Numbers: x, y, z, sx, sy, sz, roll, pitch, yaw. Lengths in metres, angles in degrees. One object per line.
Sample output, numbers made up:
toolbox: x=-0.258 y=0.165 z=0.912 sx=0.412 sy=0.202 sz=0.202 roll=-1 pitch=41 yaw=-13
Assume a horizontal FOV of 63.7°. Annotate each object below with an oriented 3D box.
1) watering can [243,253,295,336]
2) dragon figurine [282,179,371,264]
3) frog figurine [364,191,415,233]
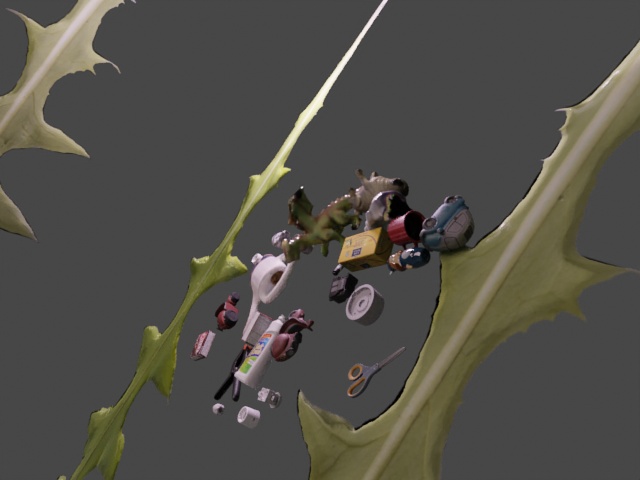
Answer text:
watering can: x=-0.212 y=0.185 z=1.948 sx=0.348 sy=0.103 sz=0.226 roll=-56 pitch=25 yaw=-3
dragon figurine: x=0.005 y=-0.089 z=1.776 sx=0.414 sy=0.241 sz=0.122 roll=-62 pitch=21 yaw=-10
frog figurine: x=0.196 y=-0.083 z=1.593 sx=0.139 sy=0.122 sz=0.158 roll=-30 pitch=3 yaw=-30
